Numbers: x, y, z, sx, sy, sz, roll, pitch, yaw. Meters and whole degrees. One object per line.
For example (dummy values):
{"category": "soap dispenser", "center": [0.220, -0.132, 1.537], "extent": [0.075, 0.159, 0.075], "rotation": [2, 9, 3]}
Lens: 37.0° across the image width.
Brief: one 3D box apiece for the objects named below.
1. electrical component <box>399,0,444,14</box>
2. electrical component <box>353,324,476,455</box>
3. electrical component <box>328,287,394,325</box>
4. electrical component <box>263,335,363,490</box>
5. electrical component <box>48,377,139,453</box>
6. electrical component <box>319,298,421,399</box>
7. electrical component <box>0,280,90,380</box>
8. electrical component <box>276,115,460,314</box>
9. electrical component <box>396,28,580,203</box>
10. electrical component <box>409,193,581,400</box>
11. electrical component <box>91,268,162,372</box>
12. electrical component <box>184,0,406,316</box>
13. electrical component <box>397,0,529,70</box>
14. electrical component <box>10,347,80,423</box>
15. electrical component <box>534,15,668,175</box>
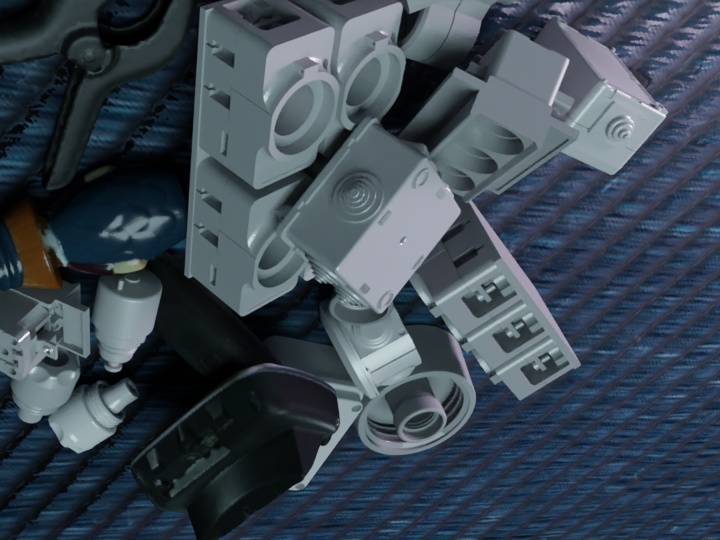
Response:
{"category": "electrical component", "center": [0.025, -0.179, 0.527], "extent": [0.056, 0.050, 0.089], "rotation": [-22, 136, -3]}
{"category": "electrical component", "center": [0.041, 0.103, 0.864], "extent": [0.108, 0.060, 0.108], "rotation": [-11, 134, -12]}
{"category": "electrical component", "center": [0.000, 0.000, 0.747], "extent": [0.044, 0.065, 0.044], "rotation": [-1, 144, -1]}
{"category": "electrical component", "center": [-0.057, 0.114, 0.836], "extent": [0.078, 0.057, 0.113], "rotation": [14, 125, -32]}
{"category": "electrical component", "center": [-0.191, 0.101, 0.782], "extent": [0.062, 0.043, 0.043], "rotation": [-32, 135, 7]}
{"category": "electrical component", "center": [0.007, 0.049, 0.788], "extent": [0.051, 0.080, 0.080], "rotation": [-28, 135, -2]}
{"category": "electrical component", "center": [-0.215, 0.032, 0.684], "extent": [0.081, 0.063, 0.042], "rotation": [22, 130, 13]}
{"category": "electrical component", "center": [0.009, -0.029, 0.639], "extent": [0.099, 0.048, 0.099], "rotation": [-52, 153, -4]}
{"category": "electrical component", "center": [0.077, -0.092, 0.652], "extent": [0.079, 0.063, 0.121], "rotation": [26, 164, -8]}
{"category": "electrical component", "center": [0.091, 0.020, 0.785], "extent": [0.062, 0.089, 0.150], "rotation": [-33, 135, 10]}
{"category": "electrical component", "center": [-0.154, 0.033, 0.697], "extent": [0.040, 0.040, 0.078], "rotation": [4, 124, -25]}
{"category": "electrical component", "center": [-0.040, -0.071, 0.638], "extent": [0.105, 0.060, 0.186], "rotation": [-30, 144, -38]}
{"category": "electrical component", "center": [0.076, -0.177, 0.622], "extent": [0.074, 0.052, 0.138], "rotation": [11, 127, -30]}
{"category": "electrical component", "center": [-0.222, 0.080, 0.749], "extent": [0.043, 0.043, 0.062], "rotation": [10, 128, -29]}
{"category": "electrical component", "center": [0.143, -0.104, 0.685], "extent": [0.062, 0.096, 0.061], "rotation": [18, 123, -33]}
